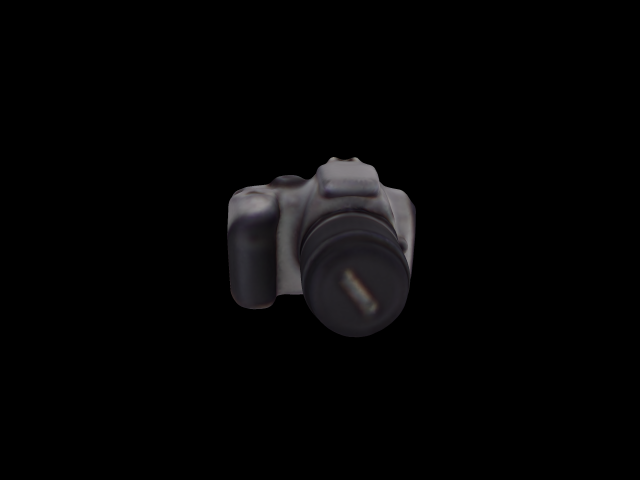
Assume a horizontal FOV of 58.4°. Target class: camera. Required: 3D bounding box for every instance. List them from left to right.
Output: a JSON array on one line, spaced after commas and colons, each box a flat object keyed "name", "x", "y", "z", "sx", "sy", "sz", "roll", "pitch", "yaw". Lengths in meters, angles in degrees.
[{"name": "camera", "x": 0.004, "y": 0.001, "z": 0.400, "sx": 0.143, "sy": 0.101, "sz": 0.136, "roll": -1, "pitch": 19, "yaw": -3}]
